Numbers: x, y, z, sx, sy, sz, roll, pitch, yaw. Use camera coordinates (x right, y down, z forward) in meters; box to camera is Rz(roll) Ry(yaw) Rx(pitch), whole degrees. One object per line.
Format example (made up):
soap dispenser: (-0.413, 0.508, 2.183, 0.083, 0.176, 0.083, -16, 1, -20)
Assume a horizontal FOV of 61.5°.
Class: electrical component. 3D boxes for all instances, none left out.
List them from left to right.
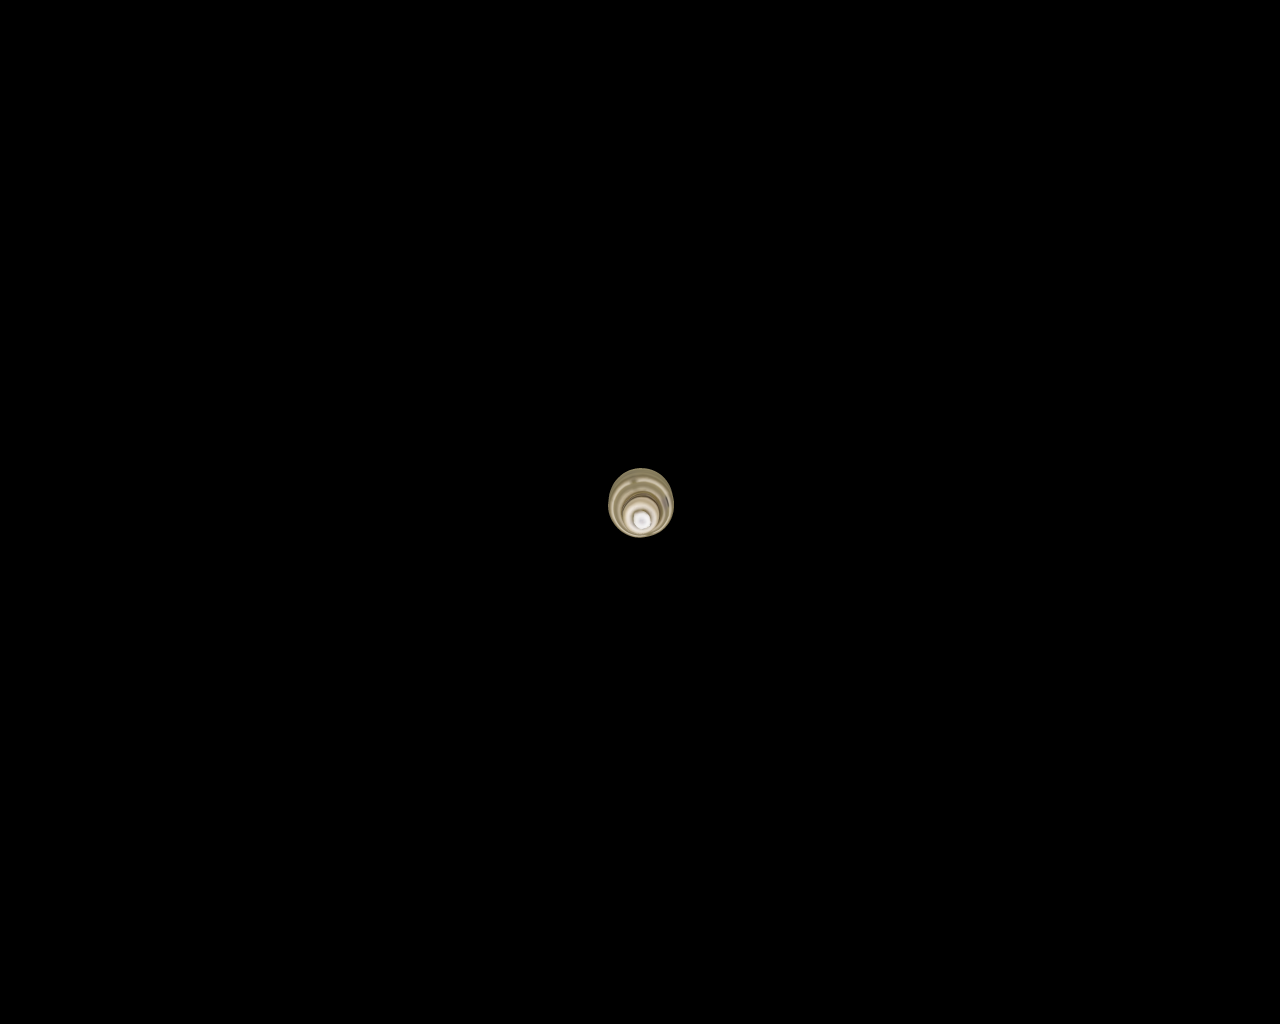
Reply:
electrical component: (0.001, -0.003, 0.650, 0.040, 0.040, 0.078, 0, 12, 0)
